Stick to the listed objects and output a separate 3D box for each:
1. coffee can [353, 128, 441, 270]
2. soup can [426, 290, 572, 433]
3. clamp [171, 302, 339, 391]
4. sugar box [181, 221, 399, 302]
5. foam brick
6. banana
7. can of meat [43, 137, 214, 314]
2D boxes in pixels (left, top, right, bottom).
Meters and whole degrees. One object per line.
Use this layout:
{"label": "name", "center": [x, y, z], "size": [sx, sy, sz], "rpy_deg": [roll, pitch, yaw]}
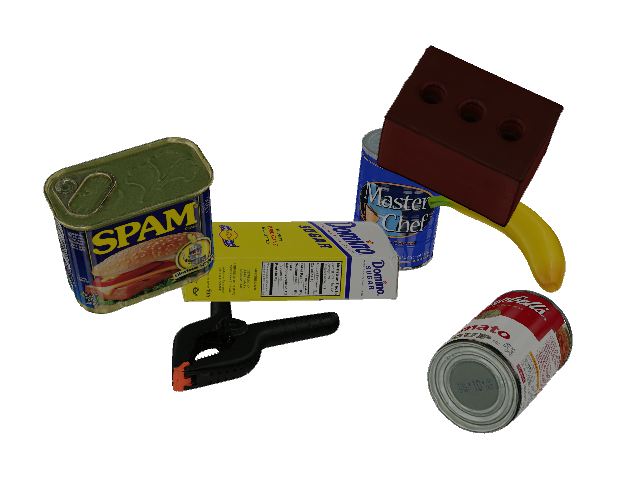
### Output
{"label": "coffee can", "center": [0.093, -0.050, 1.265], "size": [0.103, 0.140, 0.103], "rpy_deg": [5, 29, -3]}
{"label": "soup can", "center": [0.124, 0.082, 0.735], "size": [0.069, 0.068, 0.102], "rpy_deg": [0, 16, 33]}
{"label": "clamp", "center": [-0.084, 0.104, 1.149], "size": [0.165, 0.036, 0.209], "rpy_deg": [14, 29, 18]}
{"label": "sugar box", "center": [-0.030, 0.015, 0.891], "size": [0.176, 0.048, 0.093], "rpy_deg": [-3, 20, -9]}
{"label": "foam brick", "center": [0.076, -0.054, 0.550], "size": [0.078, 0.053, 0.051], "rpy_deg": [27, -22, 13]}
{"label": "banana", "center": [0.192, -0.008, 1.074], "size": [0.069, 0.037, 0.198], "rpy_deg": [-34, 39, -14]}
{"label": "can of meat", "center": [-0.119, -0.008, 0.687], "size": [0.102, 0.084, 0.057], "rpy_deg": [-19, 49, -19]}
